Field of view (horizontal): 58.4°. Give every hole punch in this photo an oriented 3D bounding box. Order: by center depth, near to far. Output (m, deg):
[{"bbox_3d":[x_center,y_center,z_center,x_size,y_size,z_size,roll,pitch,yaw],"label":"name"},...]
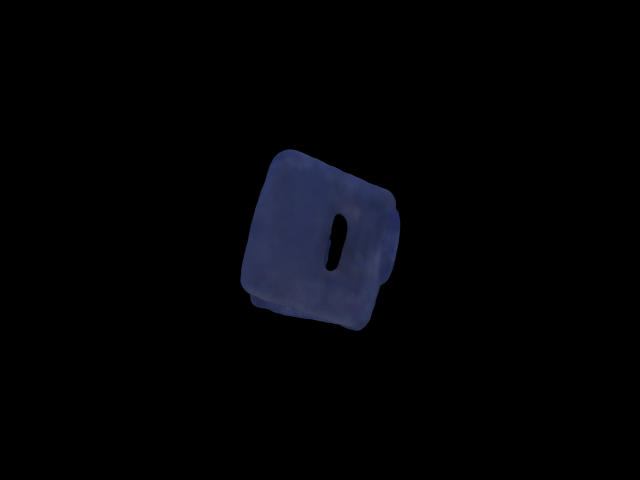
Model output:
[{"bbox_3d":[0.004,0.001,0.400,0.101,0.091,0.109,13,74,4],"label":"hole punch"}]
